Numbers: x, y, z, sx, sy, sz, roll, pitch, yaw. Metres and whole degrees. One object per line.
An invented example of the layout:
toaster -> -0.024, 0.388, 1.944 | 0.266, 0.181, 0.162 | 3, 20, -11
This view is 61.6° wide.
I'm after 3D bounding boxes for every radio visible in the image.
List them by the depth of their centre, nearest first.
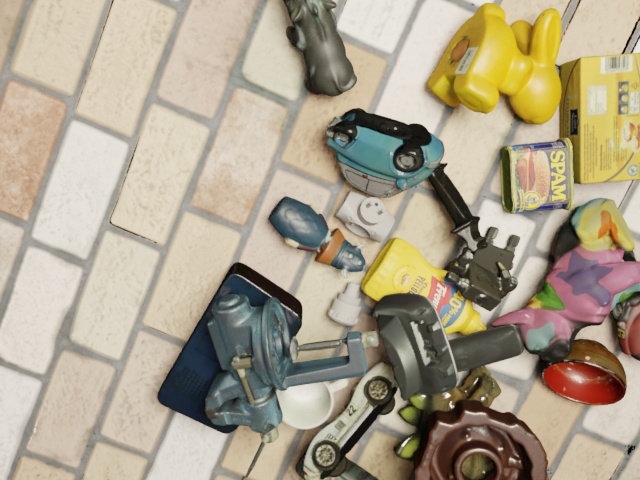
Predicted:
radio -> -0.129, 0.162, 0.798 | 0.131, 0.073, 0.229 | 31, 100, -6

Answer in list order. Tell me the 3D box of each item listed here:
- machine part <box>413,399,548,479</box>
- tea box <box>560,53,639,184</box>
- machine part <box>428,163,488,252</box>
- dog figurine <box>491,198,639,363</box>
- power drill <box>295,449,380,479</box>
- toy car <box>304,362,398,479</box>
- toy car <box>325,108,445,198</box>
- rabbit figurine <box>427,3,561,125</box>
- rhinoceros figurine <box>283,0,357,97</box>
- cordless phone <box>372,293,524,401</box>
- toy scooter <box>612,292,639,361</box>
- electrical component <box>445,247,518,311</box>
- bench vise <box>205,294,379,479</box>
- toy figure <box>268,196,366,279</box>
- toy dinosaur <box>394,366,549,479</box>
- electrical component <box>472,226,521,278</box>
machine part -> 0.216, 0.307, 0.735 | 0.179, 0.056, 0.179 | 1, 95, 7
tea box -> 0.393, -0.165, 0.744 | 0.098, 0.068, 0.169 | -3, 100, 1
machine part -> 0.192, -0.047, 0.758 | 0.039, 0.084, 0.139 | -35, 77, 32
dog figurine -> 0.344, 0.063, 0.762 | 0.219, 0.108, 0.191 | -27, 68, 20
power drill -> 0.033, 0.442, 0.812 | 0.232, 0.086, 0.207 | 38, 110, 17
toy car -> 0.047, 0.268, 0.785 | 0.056, 0.073, 0.202 | 35, 73, 29
toy car -> 0.082, -0.111, 0.739 | 0.162, 0.109, 0.102 | 16, 122, 5
rabbit figurine -> 0.256, -0.227, 0.727 | 0.173, 0.122, 0.162 | 26, 89, -18
rhinoceros figurine -> -0.011, -0.280, 0.704 | 0.073, 0.112, 0.190 | -20, 107, 6
cordless phone -> 0.176, 0.128, 0.730 | 0.184, 0.089, 0.146 | -18, 102, 7
toy scooter -> 0.500, 0.084, 0.783 | 0.184, 0.075, 0.135 | -36, 98, 2
electrical component -> 0.228, 0.052, 0.760 | 0.102, 0.078, 0.045 | 32, 121, -4
bench vise -> -0.039, 0.167, 0.701 | 0.241, 0.129, 0.223 | -10, 97, 9
toy figure -> 0.000, -0.004, 0.778 | 0.154, 0.058, 0.064 | 36, 104, -10
toy dinosaur -> 0.229, 0.348, 0.817 | 0.199, 0.105, 0.471 | -27, 91, 10
electrical component -> 0.257, 0.029, 0.800 | 0.063, 0.021, 0.094 | 21, 98, -4
